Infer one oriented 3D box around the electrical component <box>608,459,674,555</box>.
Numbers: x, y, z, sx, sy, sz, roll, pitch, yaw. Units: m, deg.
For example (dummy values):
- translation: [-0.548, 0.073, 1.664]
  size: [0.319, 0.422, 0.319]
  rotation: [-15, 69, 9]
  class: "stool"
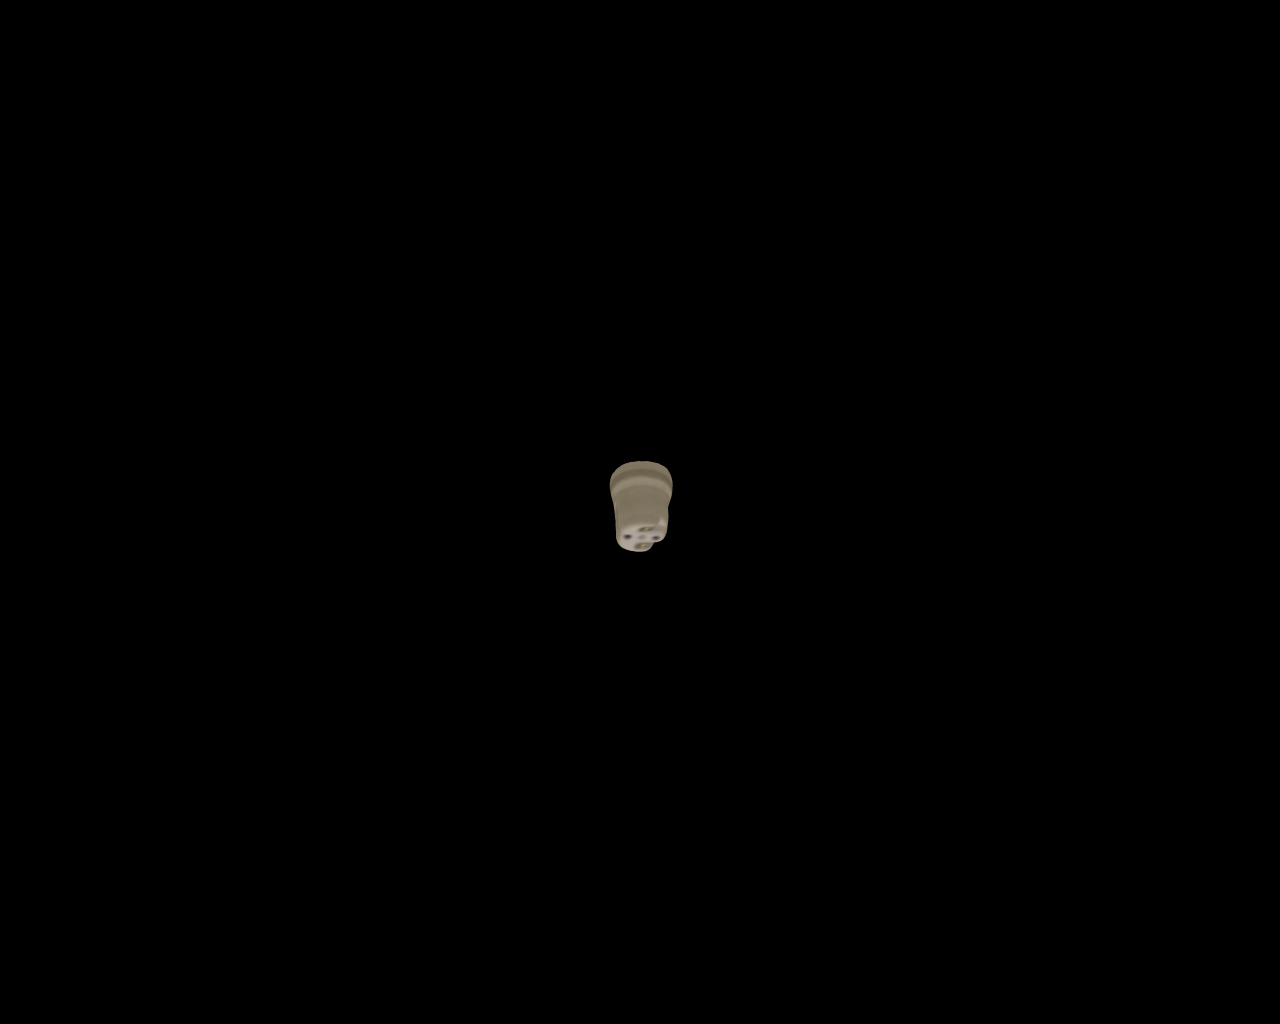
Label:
- translation: [0.001, -0.003, 0.650]
  size: [0.040, 0.046, 0.040]
  rotation: [0, -36, 0]
  class: "electrical component"
